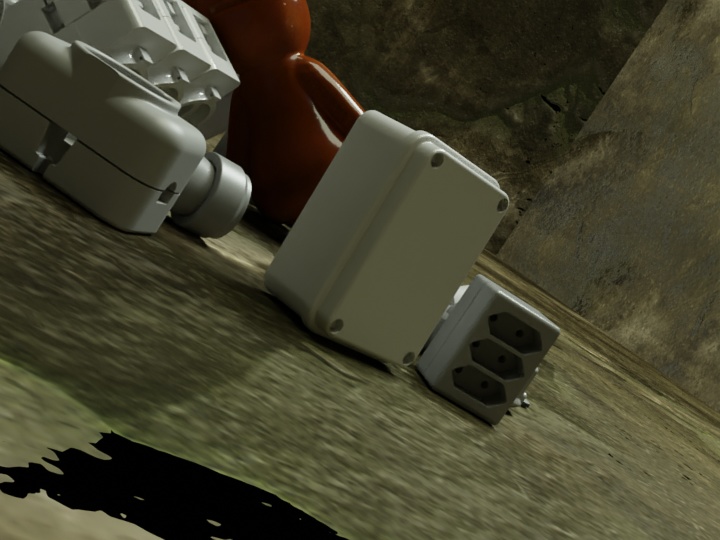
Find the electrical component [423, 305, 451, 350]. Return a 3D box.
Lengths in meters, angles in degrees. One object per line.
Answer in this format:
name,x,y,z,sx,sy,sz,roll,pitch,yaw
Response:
electrical component,0.045,0.034,0.702,0.061,0.035,0.035,34,5,36

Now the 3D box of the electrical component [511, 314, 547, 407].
electrical component,0.095,0.052,0.681,0.048,0.062,0.048,33,6,-4

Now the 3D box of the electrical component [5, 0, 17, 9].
electrical component,-0.258,-0.166,0.640,0.100,0.048,0.100,37,7,33

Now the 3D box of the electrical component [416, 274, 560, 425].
electrical component,0.068,0.040,0.624,0.047,0.065,0.076,32,6,-17

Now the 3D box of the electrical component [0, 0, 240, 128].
electrical component,-0.147,-0.128,0.669,0.061,0.089,0.150,63,12,10

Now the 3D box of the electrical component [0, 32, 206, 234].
electrical component,-0.124,-0.067,0.506,0.095,0.059,0.054,34,6,9

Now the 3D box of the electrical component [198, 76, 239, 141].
electrical component,-0.137,-0.130,0.842,0.062,0.096,0.061,43,-17,56

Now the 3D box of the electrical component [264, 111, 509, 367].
electrical component,0.015,-0.015,0.558,0.078,0.113,0.057,27,6,-45

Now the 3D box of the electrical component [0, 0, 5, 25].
electrical component,-0.215,-0.129,0.533,0.057,0.058,0.078,30,6,-6

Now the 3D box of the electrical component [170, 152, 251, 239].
electrical component,-0.092,-0.046,0.572,0.055,0.045,0.045,29,7,-37

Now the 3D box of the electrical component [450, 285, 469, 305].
electrical component,0.073,0.030,0.850,0.044,0.044,0.065,37,12,31
